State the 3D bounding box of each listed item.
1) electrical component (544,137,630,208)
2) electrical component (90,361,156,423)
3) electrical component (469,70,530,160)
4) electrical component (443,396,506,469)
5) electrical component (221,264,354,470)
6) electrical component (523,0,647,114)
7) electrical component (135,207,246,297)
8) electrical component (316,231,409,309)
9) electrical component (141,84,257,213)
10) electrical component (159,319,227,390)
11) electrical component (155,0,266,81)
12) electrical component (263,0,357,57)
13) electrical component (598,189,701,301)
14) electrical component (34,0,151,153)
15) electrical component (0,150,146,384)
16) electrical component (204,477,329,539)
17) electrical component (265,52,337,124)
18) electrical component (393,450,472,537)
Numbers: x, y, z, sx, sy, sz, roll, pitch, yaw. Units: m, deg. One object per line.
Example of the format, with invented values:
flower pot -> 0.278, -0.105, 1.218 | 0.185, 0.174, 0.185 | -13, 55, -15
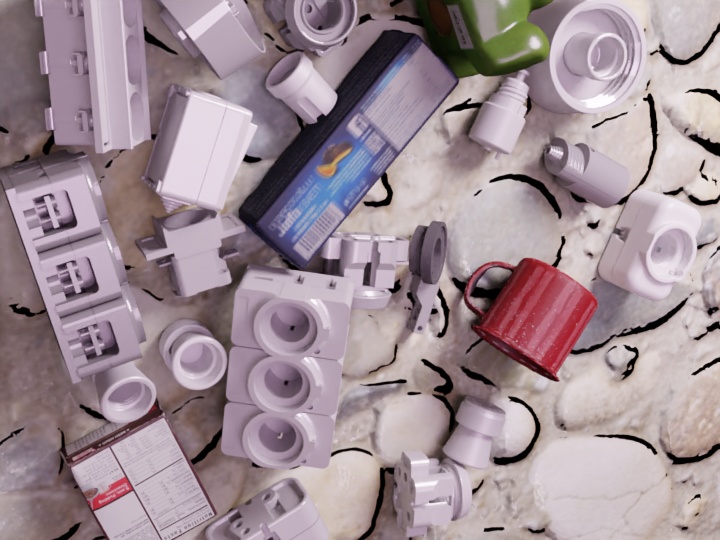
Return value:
electrical component -> 0.199, -0.091, 0.972 | 0.081, 0.043, 0.043 | 24, 94, -27
electrical component -> -0.192, 0.084, 0.845 | 0.044, 0.065, 0.044 | -18, 129, -23
electrical component -> 0.125, -0.136, 0.930 | 0.040, 0.040, 0.078 | 22, 95, -26
electrical component -> 0.107, 0.151, 1.002 | 0.045, 0.045, 0.055 | 17, 97, -26
electrical component -> -0.059, 0.081, 0.874 | 0.089, 0.061, 0.150 | 8, 111, 1
electrical component -> 0.198, -0.187, 0.935 | 0.108, 0.060, 0.108 | -6, 107, -21
electrical component -> -0.132, -0.015, 0.856 | 0.081, 0.042, 0.063 | -17, 112, -17
electrical component -> 0.000, 0.000, 0.908 | 0.078, 0.058, 0.057 | 2, 101, -23
electrical component -> -0.125, -0.087, 0.827 | 0.061, 0.062, 0.096 | 15, 98, -26
electrical component -> -0.136, 0.067, 0.870 | 0.045, 0.055, 0.045 | -6, 107, -21
electrical component -> -0.110, -0.191, 0.787 | 0.064, 0.099, 0.099 | -39, 116, -2
electrical component -> -0.036, -0.202, 0.835 | 0.058, 0.057, 0.078 | -38, 116, -9
electrical component -> 0.276, -0.022, 1.015 | 0.054, 0.059, 0.095 | 21, 96, -26
electrical component -> -0.192, -0.151, 0.776 | 0.063, 0.078, 0.121 | 1, 106, 7
electrical component -> -0.212, -0.006, 0.798 | 0.062, 0.089, 0.150 | -20, 111, -17
electrical component -> -0.079, 0.235, 0.942 | 0.095, 0.054, 0.059 | -30, 114, -12
electrical component -> -0.046, -0.144, 0.858 | 0.040, 0.040, 0.046 | -49, 122, -3
electrical component -> 0.067, 0.205, 0.994 | 0.057, 0.058, 0.078 | -2, 105, -19
